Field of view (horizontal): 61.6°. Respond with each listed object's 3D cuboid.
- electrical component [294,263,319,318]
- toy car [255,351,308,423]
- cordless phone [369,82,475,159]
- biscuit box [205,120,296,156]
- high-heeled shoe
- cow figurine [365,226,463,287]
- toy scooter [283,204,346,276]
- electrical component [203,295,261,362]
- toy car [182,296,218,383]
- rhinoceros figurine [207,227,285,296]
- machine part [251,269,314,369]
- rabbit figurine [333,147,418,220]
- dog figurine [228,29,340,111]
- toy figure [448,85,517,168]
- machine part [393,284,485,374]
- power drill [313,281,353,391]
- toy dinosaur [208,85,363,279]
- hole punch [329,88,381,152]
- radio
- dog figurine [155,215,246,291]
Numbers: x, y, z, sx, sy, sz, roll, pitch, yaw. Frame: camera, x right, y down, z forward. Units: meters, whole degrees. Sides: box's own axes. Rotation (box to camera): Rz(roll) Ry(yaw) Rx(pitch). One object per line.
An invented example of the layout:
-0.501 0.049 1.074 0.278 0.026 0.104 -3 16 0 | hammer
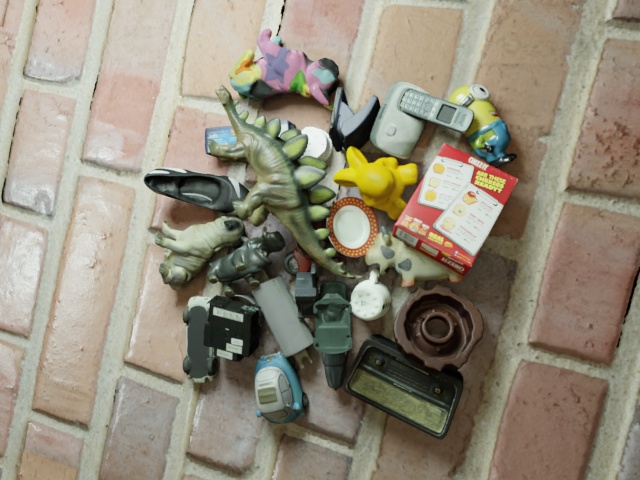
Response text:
-0.027 0.103 1.136 0.048 0.075 0.119 -2 135 5 | electrical component
-0.095 0.331 1.176 0.109 0.103 0.161 -12 89 13 | toy car
0.206 -0.225 1.081 0.184 0.088 0.146 26 97 27 | cordless phone
-0.156 -0.225 1.206 0.203 0.063 0.059 -2 91 15 | biscuit box
-0.261 -0.109 1.191 0.249 0.145 0.086 14 95 15 | high-heeled shoe
0.190 0.032 1.110 0.195 0.085 0.127 -4 87 11 | cow figurine
-0.002 -0.004 1.164 0.135 0.075 0.183 9 96 13 | toy scooter
-0.192 0.197 1.173 0.115 0.058 0.134 14 108 16 | electrical component
-0.275 0.231 1.245 0.074 0.056 0.201 1 92 8 | toy car
-0.159 0.045 1.173 0.190 0.112 0.073 -29 125 21 | rhinoceros figurine
-0.080 0.167 1.183 0.079 0.079 0.243 -29 82 13 | machine part
0.115 -0.125 1.083 0.162 0.173 0.121 31 102 7 | rabbit figurine
-0.065 -0.338 1.162 0.219 0.108 0.191 44 99 7 | dog figurine
0.323 -0.227 1.077 0.089 0.082 0.180 -25 87 11 | toy figure
0.235 0.180 1.082 0.179 0.056 0.179 -1 64 2 | machine part
0.031 0.193 1.091 0.086 0.207 0.232 -2 78 8 | power drill
-0.078 -0.106 1.079 0.199 0.105 0.471 -27 92 11 | toy dinosaur
0.073 -0.241 1.118 0.092 0.142 0.115 12 82 10 | hole punch
0.177 0.298 1.121 0.230 0.073 0.131 23 96 12 | radio
-0.263 0.032 1.226 0.191 0.121 0.172 -2 125 -3 | dog figurine
